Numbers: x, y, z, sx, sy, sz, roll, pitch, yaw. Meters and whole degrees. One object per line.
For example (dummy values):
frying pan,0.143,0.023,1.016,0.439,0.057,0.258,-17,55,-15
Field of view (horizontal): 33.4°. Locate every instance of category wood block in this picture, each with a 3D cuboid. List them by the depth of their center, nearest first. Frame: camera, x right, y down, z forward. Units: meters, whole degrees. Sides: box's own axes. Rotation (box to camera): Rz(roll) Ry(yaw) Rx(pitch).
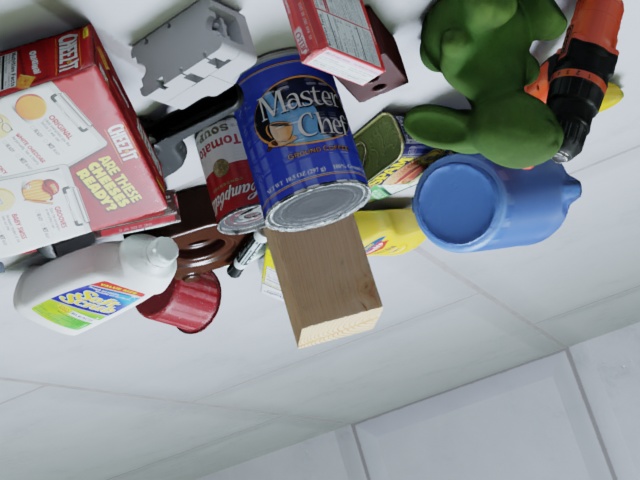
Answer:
wood block,-0.008,0.002,1.173,0.090,0.206,0.090,-14,162,-9

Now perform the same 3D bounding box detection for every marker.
marker,-0.086,0.015,1.271,0.020,0.020,0.121,-7,157,-28

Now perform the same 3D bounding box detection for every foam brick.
foam brick,0.041,-0.167,0.971,0.053,0.051,0.078,-22,161,16

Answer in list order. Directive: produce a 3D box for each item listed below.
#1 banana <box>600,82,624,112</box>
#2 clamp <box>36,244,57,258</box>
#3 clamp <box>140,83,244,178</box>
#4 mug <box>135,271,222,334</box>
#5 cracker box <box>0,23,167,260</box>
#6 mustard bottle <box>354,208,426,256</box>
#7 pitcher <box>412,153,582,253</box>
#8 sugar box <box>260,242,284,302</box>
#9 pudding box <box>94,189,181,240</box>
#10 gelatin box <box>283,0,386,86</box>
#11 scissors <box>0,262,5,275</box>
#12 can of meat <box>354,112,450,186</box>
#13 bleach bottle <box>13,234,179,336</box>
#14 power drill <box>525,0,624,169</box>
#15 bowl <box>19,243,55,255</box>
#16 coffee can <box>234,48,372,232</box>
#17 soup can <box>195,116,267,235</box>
banana,0.274,-0.149,1.250,0.197,0.037,0.069,-15,162,-3
clamp,-0.271,-0.047,0.985,0.171,0.039,0.120,27,108,-39
clamp,-0.178,-0.097,1.006,0.164,0.036,0.210,2,159,-22
mug,-0.198,0.068,1.405,0.117,0.093,0.081,18,177,40
cracker box,-0.256,-0.070,0.886,0.213,0.072,0.164,-18,137,2
mustard bottle,0.060,-0.008,1.407,0.096,0.058,0.191,-23,167,36
pitcher,0.191,-0.047,1.250,0.149,0.145,0.242,-52,162,21
sugar box,-0.037,0.008,1.342,0.048,0.093,0.176,22,160,6
pudding box,-0.197,-0.028,1.130,0.090,0.039,0.113,-12,-178,-11
gelatin box,0.010,-0.174,0.890,0.030,0.073,0.089,-29,158,32
scissors,-0.368,0.030,1.172,0.096,0.016,0.202,-11,178,-43
can of meat,0.085,-0.100,1.200,0.083,0.057,0.102,-5,159,-39
bleach bottle,-0.247,0.042,1.209,0.102,0.068,0.251,31,145,-29
power drill,0.233,-0.136,1.066,0.057,0.184,0.188,24,161,-6
bowl,-0.304,-0.027,1.072,0.162,0.055,0.162,-15,161,-5
coffee can,-0.020,-0.092,0.994,0.102,0.140,0.103,-15,162,-5
soup can,-0.083,-0.065,1.077,0.068,0.102,0.068,-15,162,-5
